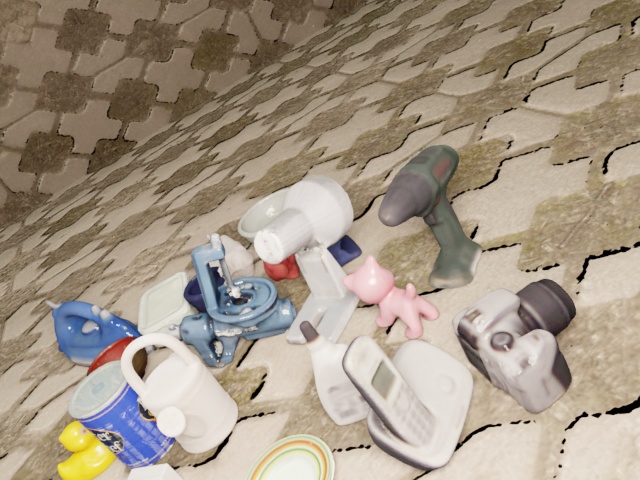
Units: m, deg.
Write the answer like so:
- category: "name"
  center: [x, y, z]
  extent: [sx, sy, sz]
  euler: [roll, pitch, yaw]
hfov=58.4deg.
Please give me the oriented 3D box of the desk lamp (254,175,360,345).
- category: "desk lamp"
  center: [-0.014, 0.028, 0.933]
  extent: [0.117, 0.214, 0.203]
  euler: [-6, 37, 36]

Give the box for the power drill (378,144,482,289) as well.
- category: "power drill"
  center: [0.172, -0.032, 0.865]
  extent: [0.075, 0.209, 0.230]
  euler: [-7, 36, 35]

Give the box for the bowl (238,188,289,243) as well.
- category: "bowl"
  center: [-0.091, -0.036, 1.246]
  extent: [0.167, 0.075, 0.167]
  euler: [-22, 30, 14]

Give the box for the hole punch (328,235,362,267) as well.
- category: "hole punch"
  center: [0.010, 0.004, 1.076]
  extent: [0.101, 0.091, 0.108]
  euler: [-33, 29, -6]

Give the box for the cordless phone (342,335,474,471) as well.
- category: "cordless phone"
  center: [0.098, 0.157, 0.659]
  extent: [0.093, 0.185, 0.148]
  euler: [-6, 37, 36]

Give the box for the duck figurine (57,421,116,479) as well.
- category: "duck figurine"
  center: [-0.381, 0.331, 0.917]
  extent: [0.105, 0.086, 0.077]
  euler: [-39, 30, -16]

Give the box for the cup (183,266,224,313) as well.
- category: "cup"
  center: [-0.200, 0.107, 1.100]
  extent: [0.091, 0.095, 0.117]
  euler: [-29, 29, 1]

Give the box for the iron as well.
- category: "iron"
  center: [-0.459, 0.175, 1.176]
  extent: [0.257, 0.142, 0.119]
  euler: [-5, 37, 37]

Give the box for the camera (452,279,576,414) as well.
- category: "camera"
  center: [0.247, 0.107, 0.692]
  extent: [0.137, 0.101, 0.142]
  euler: [-34, 29, -8]

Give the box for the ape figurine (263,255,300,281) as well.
- category: "ape figurine"
  center: [-0.084, 0.031, 1.117]
  extent: [0.075, 0.092, 0.078]
  euler: [-5, 37, 37]

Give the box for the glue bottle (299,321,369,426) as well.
- category: "glue bottle"
  center: [0.019, 0.165, 0.730]
  extent: [0.078, 0.173, 0.037]
  euler: [-23, 30, 12]

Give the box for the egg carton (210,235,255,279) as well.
- category: "egg carton"
  center: [-0.203, 0.050, 1.217]
  extent: [0.107, 0.069, 0.149]
  euler: [-39, 30, -17]

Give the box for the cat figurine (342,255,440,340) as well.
- category: "cat figurine"
  center: [0.100, 0.076, 0.855]
  extent: [0.127, 0.118, 0.067]
  euler: [10, 48, 49]

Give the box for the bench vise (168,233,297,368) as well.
- category: "bench vise"
  center: [-0.169, 0.105, 0.944]
  extent: [0.207, 0.220, 0.121]
  euler: [-34, 29, -8]

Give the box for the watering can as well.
- category: "watering can"
  center: [-0.206, 0.216, 0.830]
  extent: [0.101, 0.194, 0.172]
  euler: [-41, 31, -19]
